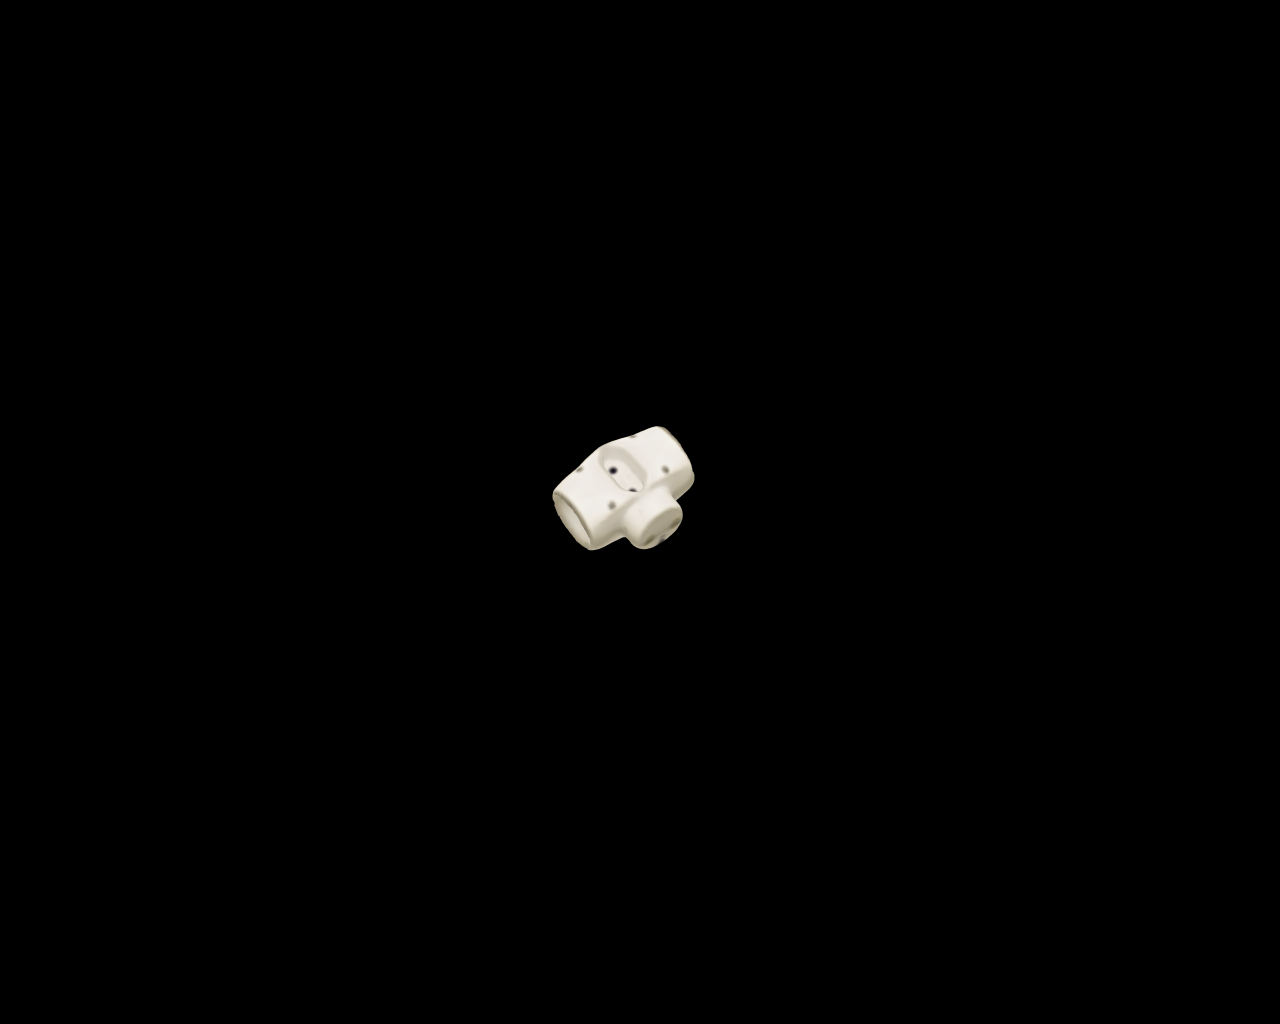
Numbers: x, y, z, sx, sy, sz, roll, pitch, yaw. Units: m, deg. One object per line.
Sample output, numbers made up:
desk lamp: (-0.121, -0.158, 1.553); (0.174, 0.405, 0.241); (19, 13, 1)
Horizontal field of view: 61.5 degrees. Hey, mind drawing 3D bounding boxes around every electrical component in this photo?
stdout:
electrical component: (0.001, -0.003, 0.650); (0.077, 0.079, 0.043); (-32, -26, -18)
